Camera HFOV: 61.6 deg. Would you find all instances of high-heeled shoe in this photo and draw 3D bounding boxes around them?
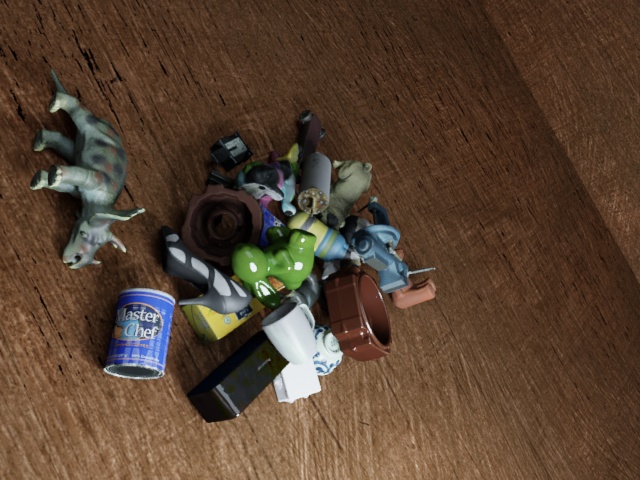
[{"bbox_3d":[-0.232,0.049,1.071,0.145,0.086,0.249,-5,47,-26],"label":"high-heeled shoe"}]

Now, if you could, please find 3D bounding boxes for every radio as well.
[{"bbox_3d":[-0.144,0.257,1.061,0.229,0.131,0.073,-37,95,-45],"label":"radio"}]

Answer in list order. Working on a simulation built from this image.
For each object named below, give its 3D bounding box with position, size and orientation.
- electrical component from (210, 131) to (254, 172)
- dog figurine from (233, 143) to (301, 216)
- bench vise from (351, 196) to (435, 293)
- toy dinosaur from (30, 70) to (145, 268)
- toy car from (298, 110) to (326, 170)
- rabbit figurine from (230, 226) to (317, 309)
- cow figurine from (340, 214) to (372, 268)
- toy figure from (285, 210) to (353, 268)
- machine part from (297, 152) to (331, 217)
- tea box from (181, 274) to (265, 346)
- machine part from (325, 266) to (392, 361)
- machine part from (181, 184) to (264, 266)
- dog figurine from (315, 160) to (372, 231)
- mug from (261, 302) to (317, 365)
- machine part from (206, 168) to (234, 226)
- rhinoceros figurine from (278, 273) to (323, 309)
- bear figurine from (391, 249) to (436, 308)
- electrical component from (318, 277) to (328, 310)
[{"bbox_3d":[-0.222,-0.205,1.287,0.074,0.048,0.119,52,46,-7],"label":"electrical component"},{"bbox_3d":[-0.116,-0.165,1.312,0.191,0.109,0.219,46,39,-40],"label":"dog figurine"},{"bbox_3d":[0.161,0.002,1.352,0.223,0.129,0.241,23,50,-39],"label":"bench vise"},{"bbox_3d":[-0.438,-0.153,1.036,0.192,0.131,0.405,23,50,-46],"label":"toy dinosaur"},{"bbox_3d":[-0.036,-0.266,1.474,0.089,0.053,0.202,47,44,-41],"label":"toy car"},{"bbox_3d":[-0.110,0.048,1.073,0.170,0.121,0.159,-3,107,-42],"label":"rabbit figurine"},{"bbox_3d":[0.084,0.006,1.428,0.098,0.068,0.167,36,46,-15],"label":"cow figurine"},{"bbox_3d":[-0.002,-0.006,1.324,0.180,0.089,0.082,28,14,0],"label":"toy figure"},{"bbox_3d":[-0.012,-0.143,1.336,0.079,0.079,0.243,35,34,-22],"label":"machine part"},{"bbox_3d":[-0.192,0.134,1.127,0.169,0.068,0.098,-35,92,-46],"label":"tea box"},{"bbox_3d":[0.097,0.177,1.283,0.201,0.087,0.201,37,39,-53],"label":"machine part"},{"bbox_3d":[-0.203,-0.031,1.138,0.179,0.179,0.056,60,4,1],"label":"machine part"},{"bbox_3d":[0.063,-0.104,1.400,0.121,0.172,0.191,25,46,-16],"label":"dog figurine"},{"bbox_3d":[-0.048,0.180,1.041,0.109,0.081,0.107,-39,105,-52],"label":"mug"},{"bbox_3d":[-0.233,-0.097,1.231,0.084,0.039,0.139,33,49,-30],"label":"machine part"},{"bbox_3d":[-0.056,0.155,1.234,0.112,0.073,0.190,57,39,-22],"label":"rhinoceros figurine"},{"bbox_3d":[0.221,0.082,1.472,0.195,0.132,0.120,67,15,2],"label":"bear figurine"},{"bbox_3d":[0.030,0.142,1.326,0.078,0.045,0.102,-10,82,-42],"label":"electrical component"}]
